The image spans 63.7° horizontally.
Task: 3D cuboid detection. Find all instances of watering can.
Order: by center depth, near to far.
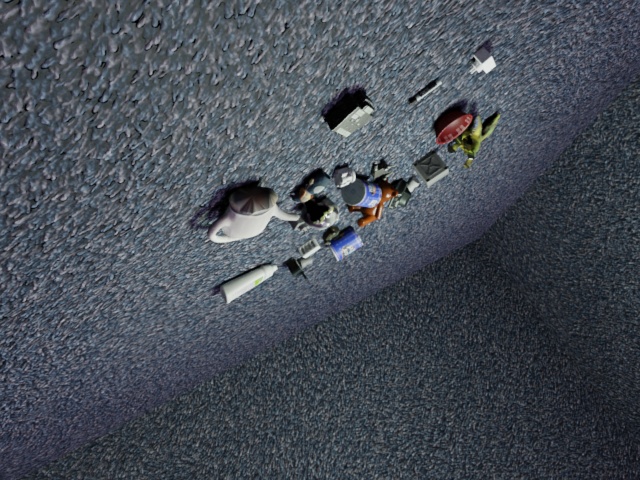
[{"bbox_3d":[-0.190,-0.086,1.626,0.350,0.105,0.219,-19,156,-32],"label":"watering can"}]

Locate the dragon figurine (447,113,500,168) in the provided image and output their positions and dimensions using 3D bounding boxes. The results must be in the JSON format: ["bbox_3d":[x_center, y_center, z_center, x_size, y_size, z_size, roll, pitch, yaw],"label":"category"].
[{"bbox_3d":[0.665,-0.452,2.152,0.246,0.123,0.403,-45,167,-19],"label":"dragon figurine"}]

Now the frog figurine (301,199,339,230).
[{"bbox_3d":[0.006,-0.096,1.909,0.137,0.123,0.159,-2,176,14],"label":"frog figurine"}]
